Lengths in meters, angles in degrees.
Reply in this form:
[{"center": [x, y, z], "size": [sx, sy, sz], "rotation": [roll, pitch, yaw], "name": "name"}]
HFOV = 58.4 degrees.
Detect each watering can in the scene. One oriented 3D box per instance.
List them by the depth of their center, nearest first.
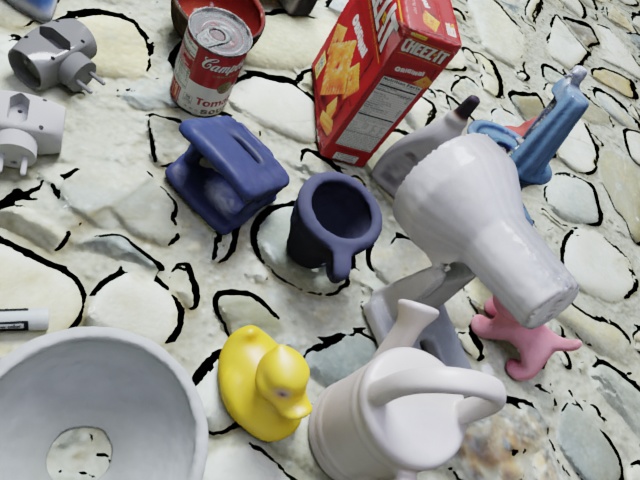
[{"center": [0.070, 0.134, 0.479], "size": [0.101, 0.193, 0.172], "rotation": [-1, 63, -28], "name": "watering can"}]

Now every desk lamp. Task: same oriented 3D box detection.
[{"center": [0.137, 0.034, 0.561], "size": [0.118, 0.213, 0.203], "rotation": [-10, 67, -31], "name": "desk lamp"}]

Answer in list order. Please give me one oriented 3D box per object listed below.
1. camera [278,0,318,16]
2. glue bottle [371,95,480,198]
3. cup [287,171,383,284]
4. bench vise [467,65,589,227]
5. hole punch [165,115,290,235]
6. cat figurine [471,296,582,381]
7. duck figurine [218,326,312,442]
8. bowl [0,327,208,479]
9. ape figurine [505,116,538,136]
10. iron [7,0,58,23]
[{"center": [-0.072, -0.389, 0.774], "size": [0.137, 0.100, 0.143], "rotation": [-17, 71, -34], "name": "camera"}, {"center": [0.130, -0.107, 0.667], "size": [0.078, 0.173, 0.037], "rotation": [42, 52, 1], "name": "glue bottle"}, {"center": [0.005, 0.002, 0.587], "size": [0.092, 0.094, 0.117], "rotation": [11, 58, -22], "name": "cup"}, {"center": [0.252, -0.087, 0.688], "size": [0.122, 0.219, 0.207], "rotation": [1, 62, -27], "name": "bench vise"}, {"center": [-0.090, -0.080, 0.588], "size": [0.108, 0.091, 0.101], "rotation": [46, 52, 4], "name": "hole punch"}, {"center": [0.234, 0.084, 0.643], "size": [0.128, 0.117, 0.067], "rotation": [48, 52, 5], "name": "cat figurine"}, {"center": [-0.041, 0.117, 0.499], "size": [0.078, 0.086, 0.104], "rotation": [-18, 71, -34], "name": "duck figurine"}, {"center": [-0.171, 0.153, 0.418], "size": [0.168, 0.074, 0.167], "rotation": [13, 57, -20], "name": "bowl"}, {"center": [0.297, -0.142, 0.826], "size": [0.078, 0.092, 0.076], "rotation": [45, 52, 3], "name": "ape figurine"}, {"center": [-0.339, -0.375, 0.601], "size": [0.119, 0.141, 0.258], "rotation": [-25, 76, -36], "name": "iron"}]
